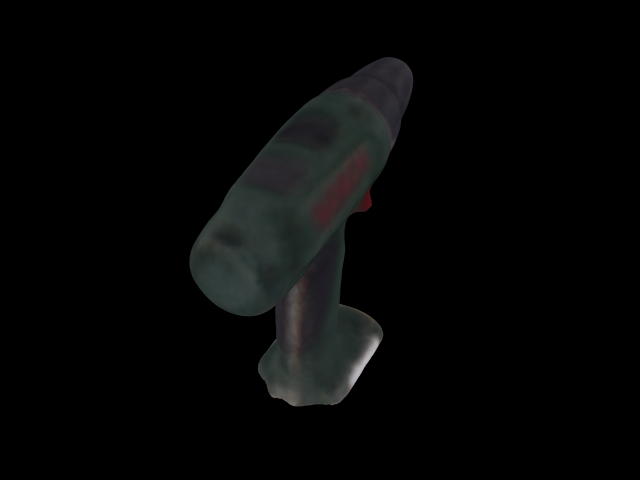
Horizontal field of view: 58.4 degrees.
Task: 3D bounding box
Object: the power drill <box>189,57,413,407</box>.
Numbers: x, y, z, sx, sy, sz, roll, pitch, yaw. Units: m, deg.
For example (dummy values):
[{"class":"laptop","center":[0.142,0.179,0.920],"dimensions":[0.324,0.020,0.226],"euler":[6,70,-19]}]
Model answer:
[{"class":"power drill","center":[0.004,0.001,0.400],"dimensions":[0.075,0.208,0.230],"euler":[16,37,23]}]
